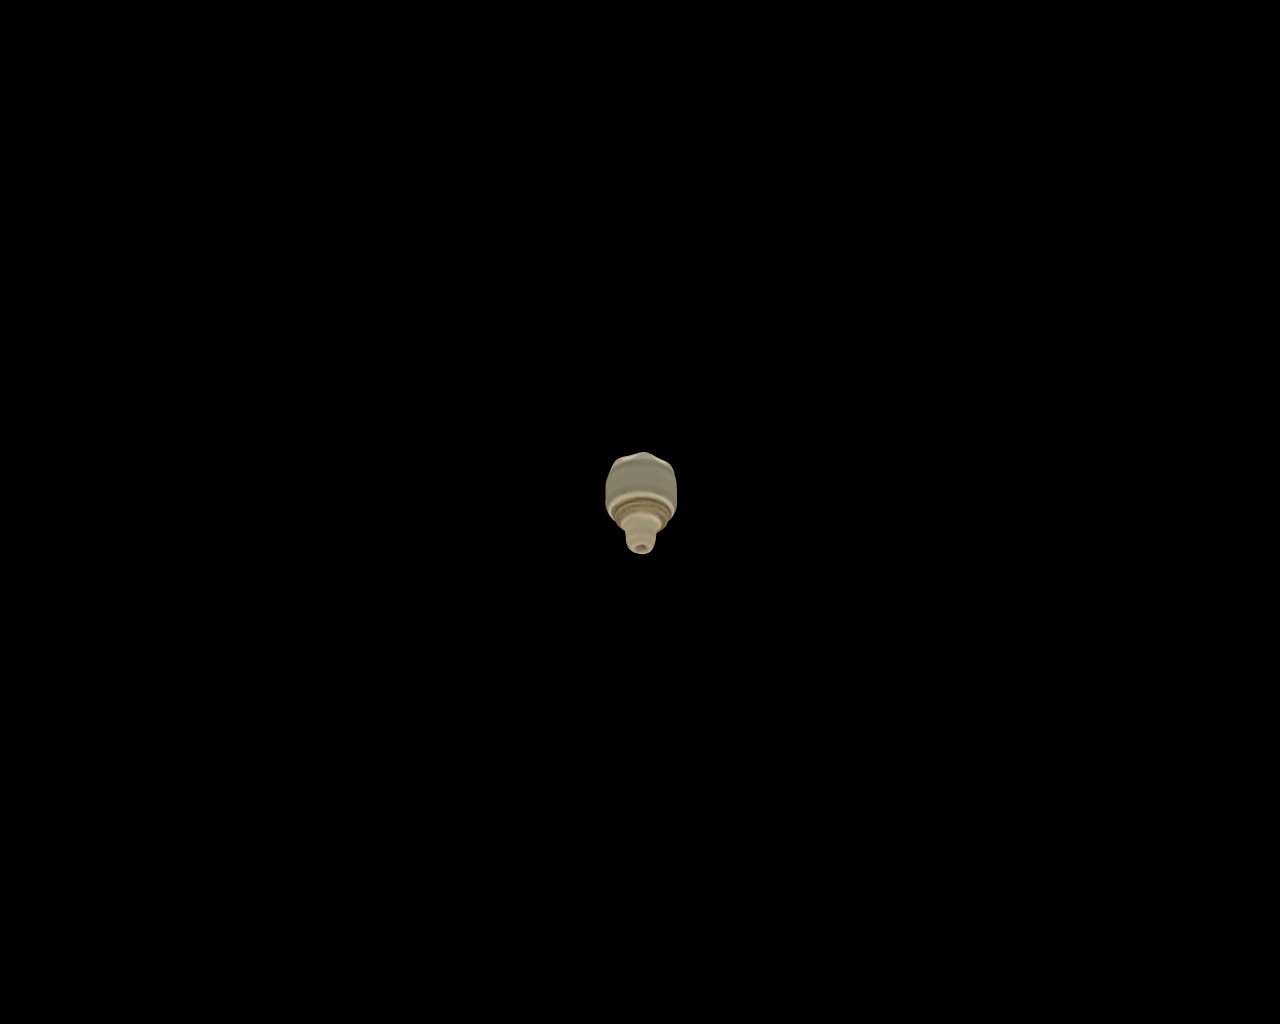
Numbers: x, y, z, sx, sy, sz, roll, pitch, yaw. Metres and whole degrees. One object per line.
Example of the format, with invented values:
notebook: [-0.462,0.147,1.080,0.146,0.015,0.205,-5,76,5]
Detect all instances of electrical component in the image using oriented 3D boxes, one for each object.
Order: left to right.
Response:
electrical component: [0.001,-0.003,0.650,0.043,0.062,0.043,0,-36,0]
